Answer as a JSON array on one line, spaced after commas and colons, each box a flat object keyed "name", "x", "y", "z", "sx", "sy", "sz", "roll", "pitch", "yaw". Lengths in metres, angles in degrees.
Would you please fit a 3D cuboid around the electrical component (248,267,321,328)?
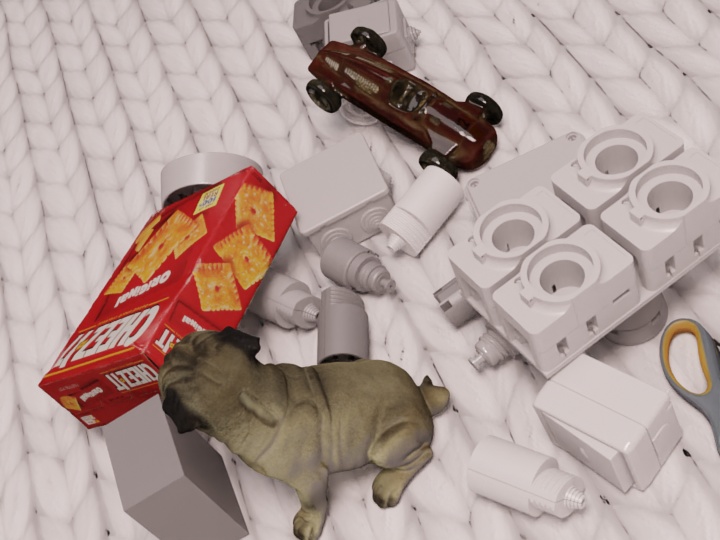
[{"name": "electrical component", "x": -0.065, "y": 0.028, "z": 0.948, "sx": 0.081, "sy": 0.043, "sz": 0.043, "roll": 22, "pitch": 67, "yaw": 38}]

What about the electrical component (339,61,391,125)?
[{"name": "electrical component", "x": 0.005, "y": -0.179, "z": 1.074, "sx": 0.066, "sy": 0.048, "sz": 0.055, "roll": 10, "pitch": 59, "yaw": 5}]

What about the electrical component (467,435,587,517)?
[{"name": "electrical component", "x": 0.121, "y": 0.149, "z": 0.754, "sx": 0.081, "sy": 0.043, "sz": 0.043, "roll": 16, "pitch": 63, "yaw": 36}]

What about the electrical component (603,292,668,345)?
[{"name": "electrical component", "x": 0.201, "y": 0.022, "z": 0.813, "sx": 0.055, "sy": 0.047, "sz": 0.055, "roll": -14, "pitch": 49, "yaw": 17}]

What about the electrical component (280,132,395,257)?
[{"name": "electrical component", "x": -0.017, "y": -0.067, "z": 0.996, "sx": 0.100, "sy": 0.048, "sz": 0.099, "roll": -27, "pitch": 47, "yaw": 5}]

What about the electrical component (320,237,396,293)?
[{"name": "electrical component", "x": 0.000, "y": 0.000, "z": 0.939, "sx": 0.078, "sy": 0.040, "sz": 0.040, "roll": 28, "pitch": 70, "yaw": 40}]

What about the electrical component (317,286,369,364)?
[{"name": "electrical component", "x": -0.014, "y": 0.049, "z": 0.905, "sx": 0.043, "sy": 0.043, "sz": 0.081, "roll": -15, "pitch": 49, "yaw": 17}]

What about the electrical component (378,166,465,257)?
[{"name": "electrical component", "x": 0.051, "y": -0.048, "z": 0.949, "sx": 0.043, "sy": 0.043, "sz": 0.081, "roll": 26, "pitch": 69, "yaw": 39}]

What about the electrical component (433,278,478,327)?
[{"name": "electrical component", "x": 0.088, "y": 0.020, "z": 0.879, "sx": 0.046, "sy": 0.040, "sz": 0.040, "roll": -35, "pitch": 46, "yaw": 7}]

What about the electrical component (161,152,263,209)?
[{"name": "electrical component", "x": -0.144, "y": -0.077, "z": 1.040, "sx": 0.099, "sy": 0.099, "sz": 0.064, "roll": -13, "pitch": 56, "yaw": 18}]

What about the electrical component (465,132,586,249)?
[{"name": "electrical component", "x": 0.156, "y": -0.044, "z": 0.883, "sx": 0.109, "sy": 0.056, "sz": 0.108, "roll": -25, "pitch": 47, "yaw": 7}]

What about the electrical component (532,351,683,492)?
[{"name": "electrical component", "x": 0.166, "y": 0.104, "z": 0.754, "sx": 0.096, "sy": 0.061, "sz": 0.061, "roll": 26, "pitch": 69, "yaw": 39}]

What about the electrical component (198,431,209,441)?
[{"name": "electrical component", "x": -0.162, "y": 0.135, "z": 0.912, "sx": 0.062, "sy": 0.048, "sz": 0.048, "roll": -14, "pitch": 49, "yaw": 25}]

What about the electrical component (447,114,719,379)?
[{"name": "electrical component", "x": 0.169, "y": -0.025, "z": 0.774, "sx": 0.186, "sy": 0.060, "sz": 0.105, "roll": -36, "pitch": 48, "yaw": -9}]

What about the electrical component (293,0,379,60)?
[{"name": "electrical component", "x": -0.024, "y": -0.274, "z": 1.162, "sx": 0.089, "sy": 0.055, "sz": 0.050, "roll": -14, "pitch": 49, "yaw": 17}]

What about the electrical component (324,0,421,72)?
[{"name": "electrical component", "x": 0.014, "y": -0.237, "z": 1.109, "sx": 0.096, "sy": 0.061, "sz": 0.061, "roll": -16, "pitch": 48, "yaw": 16}]

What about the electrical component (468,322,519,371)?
[{"name": "electrical component", "x": 0.117, "y": 0.048, "z": 0.839, "sx": 0.078, "sy": 0.040, "sz": 0.040, "roll": -41, "pitch": 47, "yaw": -7}]
